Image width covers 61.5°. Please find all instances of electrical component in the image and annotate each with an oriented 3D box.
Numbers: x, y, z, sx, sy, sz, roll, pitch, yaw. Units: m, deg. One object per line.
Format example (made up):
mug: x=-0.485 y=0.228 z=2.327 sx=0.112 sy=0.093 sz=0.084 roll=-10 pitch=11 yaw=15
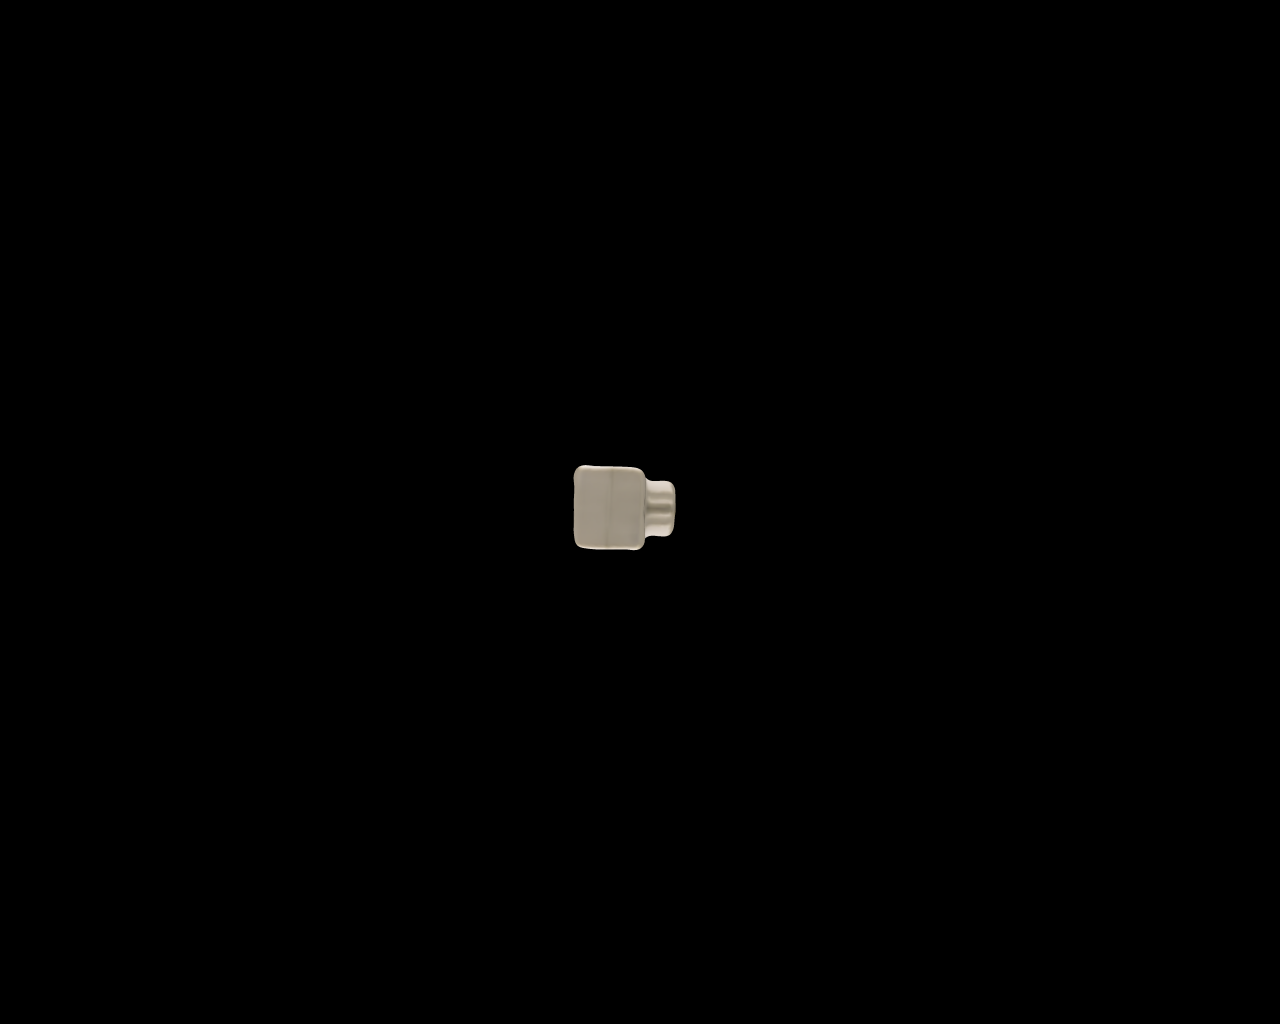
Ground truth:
electrical component: x=0.001 y=-0.003 z=0.650 sx=0.076 sy=0.047 sz=0.083 roll=0 pitch=0 yaw=0
